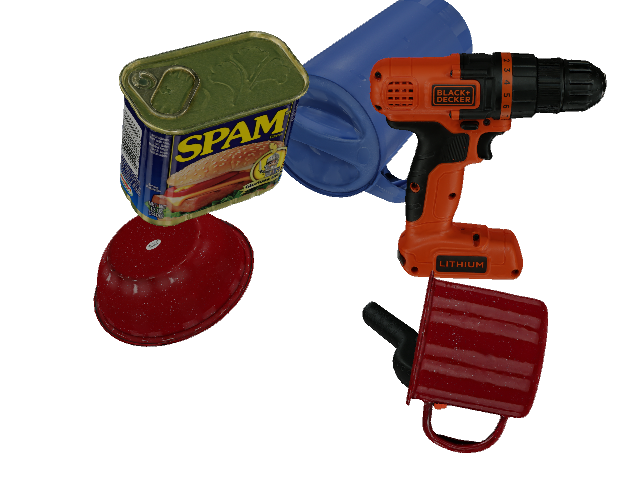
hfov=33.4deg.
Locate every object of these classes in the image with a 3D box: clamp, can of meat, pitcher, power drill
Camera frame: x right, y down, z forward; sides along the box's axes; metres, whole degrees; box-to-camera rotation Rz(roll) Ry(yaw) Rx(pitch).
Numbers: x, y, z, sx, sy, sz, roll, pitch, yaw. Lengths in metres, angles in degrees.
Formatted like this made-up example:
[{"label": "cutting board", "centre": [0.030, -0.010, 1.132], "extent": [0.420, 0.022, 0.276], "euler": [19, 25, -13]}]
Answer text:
[{"label": "clamp", "centre": [0.119, 0.108, 1.077], "extent": [0.120, 0.039, 0.171], "euler": [-9, 31, -9]}, {"label": "can of meat", "centre": [-0.064, -0.062, 0.608], "extent": [0.101, 0.057, 0.084], "euler": [-20, -31, -27]}, {"label": "pitcher", "centre": [0.066, -0.150, 1.086], "extent": [0.145, 0.149, 0.242], "euler": [8, 37, 34]}, {"label": "power drill", "centre": [0.133, -0.062, 0.871], "extent": [0.184, 0.188, 0.057], "euler": [2, 24, 7]}]

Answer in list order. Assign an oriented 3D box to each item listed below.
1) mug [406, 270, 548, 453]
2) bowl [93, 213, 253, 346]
[{"label": "mug", "centre": [0.104, 0.085, 0.719], "extent": [0.081, 0.117, 0.093], "euler": [11, -12, 6]}, {"label": "bowl", "centre": [-0.147, 0.020, 0.998], "extent": [0.162, 0.162, 0.055], "euler": [0, -42, 21]}]
